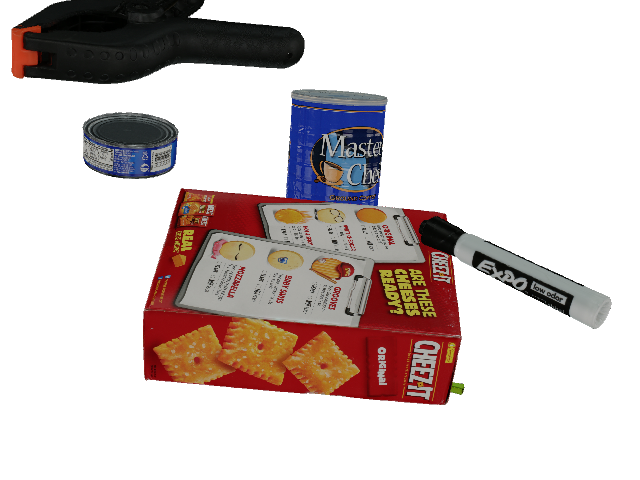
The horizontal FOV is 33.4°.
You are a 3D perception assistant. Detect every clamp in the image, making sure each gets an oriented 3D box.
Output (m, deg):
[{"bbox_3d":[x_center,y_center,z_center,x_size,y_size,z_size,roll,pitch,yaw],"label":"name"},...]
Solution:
[{"bbox_3d":[-0.108,-0.130,0.645,0.171,0.039,0.120,-9,30,-30],"label":"clamp"}]

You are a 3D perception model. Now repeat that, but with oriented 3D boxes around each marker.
[{"bbox_3d":[0.106,0.015,0.601,0.121,0.020,0.020,28,16,33],"label":"marker"}]

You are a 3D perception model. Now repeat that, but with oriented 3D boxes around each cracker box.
[{"bbox_3d":[-0.012,0.039,0.788,0.213,0.072,0.164,6,33,-1],"label":"cracker box"}]

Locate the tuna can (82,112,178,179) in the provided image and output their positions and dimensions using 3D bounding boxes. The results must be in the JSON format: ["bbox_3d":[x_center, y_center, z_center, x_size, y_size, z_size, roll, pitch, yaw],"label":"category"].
[{"bbox_3d":[-0.174,-0.087,0.976,0.086,0.034,0.086,6,25,-3],"label":"tuna can"}]

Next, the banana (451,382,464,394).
[{"bbox_3d":[0.095,0.130,1.234,0.069,0.037,0.198,7,22,-21],"label":"banana"}]

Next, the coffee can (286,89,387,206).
[{"bbox_3d":[0.016,-0.088,1.149,0.103,0.140,0.103,4,12,-1],"label":"coffee can"}]
